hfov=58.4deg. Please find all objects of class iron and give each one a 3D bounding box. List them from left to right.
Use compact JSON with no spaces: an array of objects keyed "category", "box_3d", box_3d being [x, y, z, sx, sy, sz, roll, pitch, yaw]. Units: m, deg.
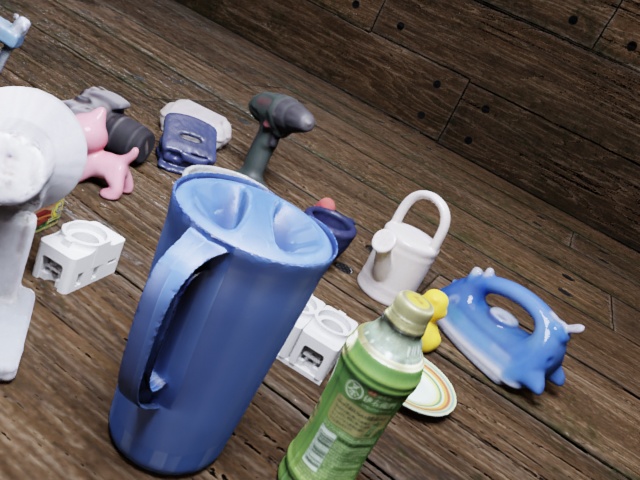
[{"category":"iron","box_3d":[0.289,0.123,0.922,0.119,0.141,0.257,1,33,-46]}]

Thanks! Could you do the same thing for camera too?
[{"category":"camera","box_3d":[-0.360,-0.192,0.975,0.136,0.101,0.143,27,22,4]}]

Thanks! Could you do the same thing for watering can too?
[{"category":"watering can","box_3d":[0.144,0.011,0.944,0.101,0.194,0.173,30,22,10]}]

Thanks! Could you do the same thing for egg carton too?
[{"category":"egg carton","box_3d":[-0.268,-0.249,1.244,0.150,0.069,0.107,25,22,-1]}]

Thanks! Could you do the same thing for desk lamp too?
[{"category":"desk lamp","box_3d":[-0.289,-0.021,0.522,0.118,0.213,0.202,14,25,-26]}]

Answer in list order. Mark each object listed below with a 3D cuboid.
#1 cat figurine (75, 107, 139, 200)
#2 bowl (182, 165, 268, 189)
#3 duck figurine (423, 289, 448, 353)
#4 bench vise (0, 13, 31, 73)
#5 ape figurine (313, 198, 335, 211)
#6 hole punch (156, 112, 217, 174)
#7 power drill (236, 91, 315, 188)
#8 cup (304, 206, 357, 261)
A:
[{"category":"cat figurine","box_3d":[-0.335,-0.139,0.862,0.128,0.117,0.067,24,22,-4]},{"category":"bowl","box_3d":[-0.150,-0.052,0.925,0.167,0.074,0.167,22,22,-9]},{"category":"duck figurine","box_3d":[0.162,0.116,0.873,0.077,0.086,0.105,32,23,14]},{"category":"bench vise","box_3d":[-0.457,-0.195,0.719,0.208,0.219,0.121,13,25,-30]},{"category":"ape figurine","box_3d":[-0.003,-0.034,1.021,0.078,0.092,0.076,24,22,-3]},{"category":"hole punch","box_3d":[-0.246,-0.177,1.077,0.109,0.091,0.101,14,25,-27]},{"category":"power drill","box_3d":[-0.095,-0.184,1.099,0.076,0.208,0.229,11,27,-33]},{"category":"cup","box_3d":[0.009,0.003,0.947,0.091,0.095,0.118,37,24,25]}]
